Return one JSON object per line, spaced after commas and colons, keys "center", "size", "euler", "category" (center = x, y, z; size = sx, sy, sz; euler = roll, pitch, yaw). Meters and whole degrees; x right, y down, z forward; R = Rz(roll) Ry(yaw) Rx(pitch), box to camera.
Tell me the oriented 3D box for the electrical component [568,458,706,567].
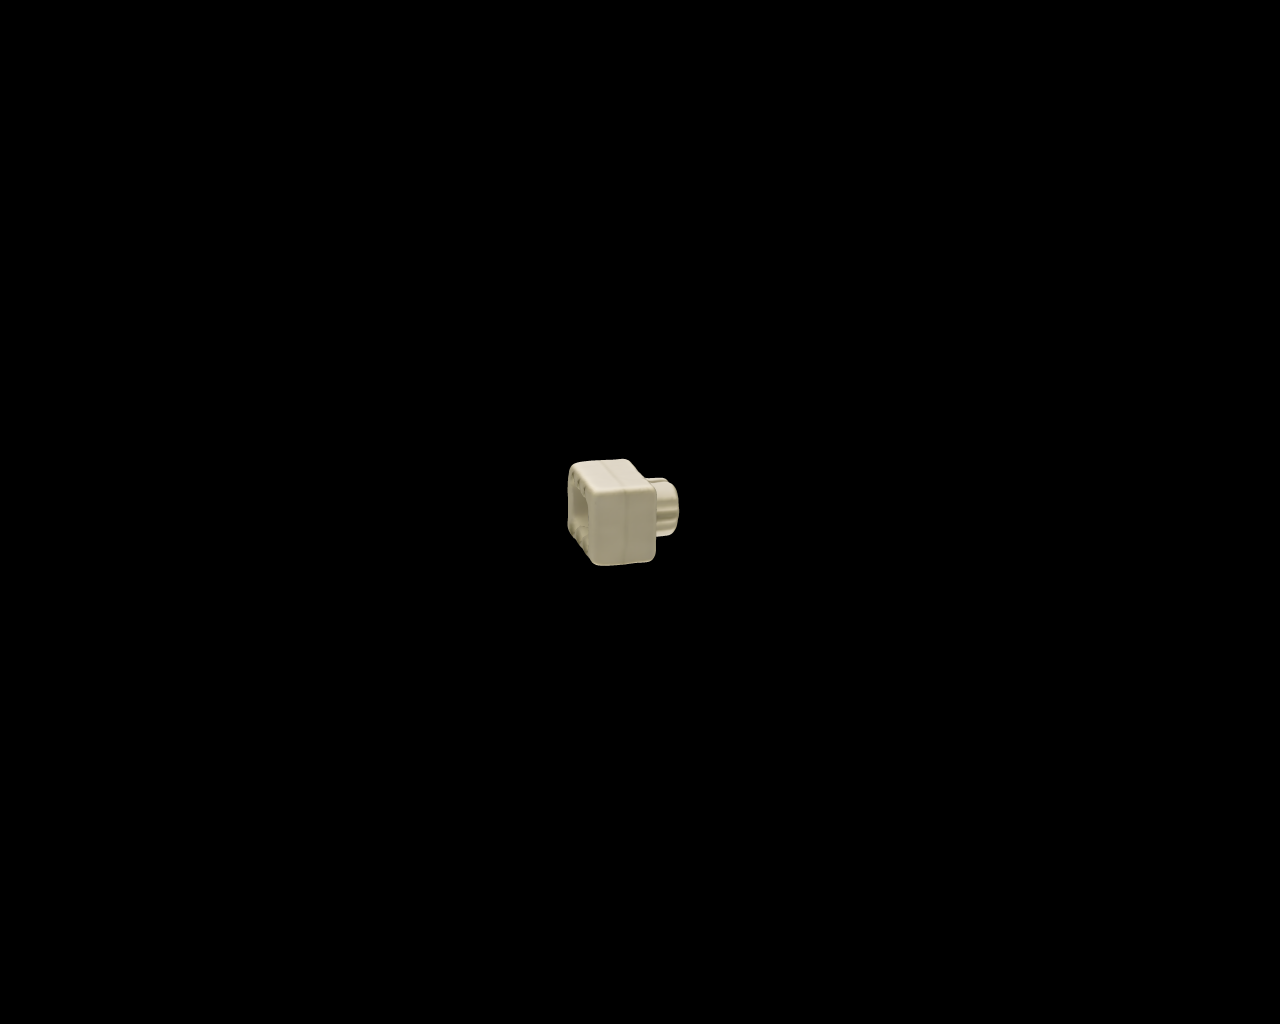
{"center": [0.001, -0.003, 0.650], "size": [0.077, 0.047, 0.066], "euler": [-5, 19, -15], "category": "electrical component"}
